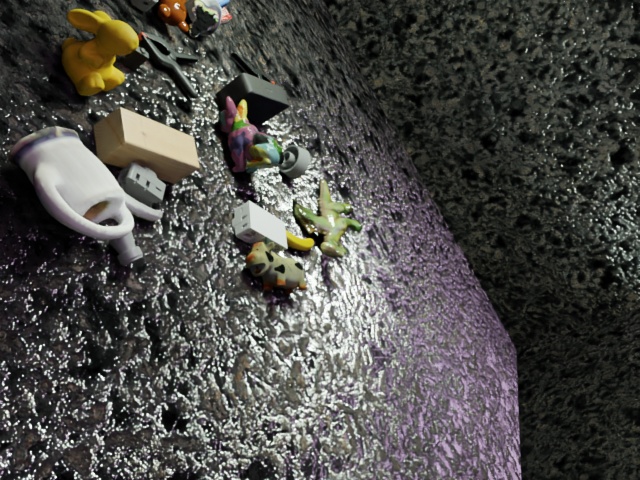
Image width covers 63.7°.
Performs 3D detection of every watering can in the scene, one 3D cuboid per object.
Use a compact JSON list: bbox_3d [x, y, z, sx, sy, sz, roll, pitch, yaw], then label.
[{"bbox_3d":[-0.417,-0.095,0.944,0.104,0.224,0.349,-39,2,6],"label":"watering can"}]

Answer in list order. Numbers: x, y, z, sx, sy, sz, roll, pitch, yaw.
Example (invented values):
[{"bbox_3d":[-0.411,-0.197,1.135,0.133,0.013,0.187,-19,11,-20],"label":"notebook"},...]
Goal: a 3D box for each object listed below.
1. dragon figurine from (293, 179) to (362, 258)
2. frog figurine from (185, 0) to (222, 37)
[{"bbox_3d":[0.005,-0.087,1.734,0.120,0.419,0.241,-44,-38,23],"label":"dragon figurine"},{"bbox_3d":[-0.377,-0.726,1.622,0.123,0.163,0.134,-15,-40,-12],"label":"frog figurine"}]
